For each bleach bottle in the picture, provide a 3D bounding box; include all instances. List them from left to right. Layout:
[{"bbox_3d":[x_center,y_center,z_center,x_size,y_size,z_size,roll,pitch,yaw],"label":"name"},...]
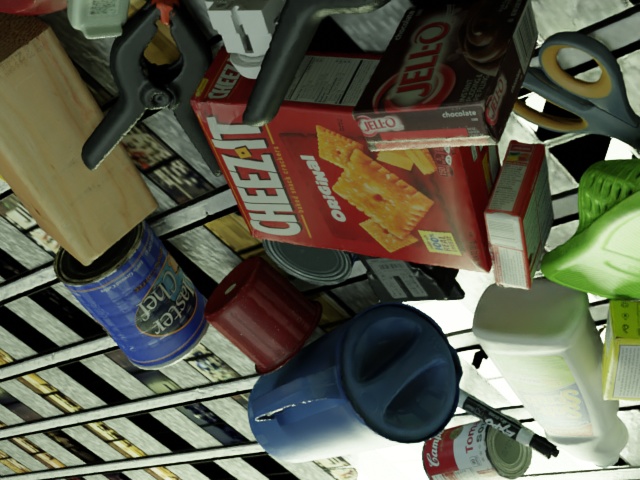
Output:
[{"bbox_3d":[0.228,0.134,0.966,0.103,0.068,0.250,-1,141,37],"label":"bleach bottle"}]

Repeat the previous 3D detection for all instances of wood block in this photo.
[{"bbox_3d":[-0.234,-0.088,0.906,0.091,0.090,0.206,33,157,41],"label":"wood block"}]

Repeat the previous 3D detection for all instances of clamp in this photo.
[{"bbox_3d":[-0.117,-0.115,0.843,0.120,0.039,0.172,5,134,-20],"label":"clamp"},{"bbox_3d":[-0.006,-0.169,0.682,0.210,0.036,0.164,-13,106,33],"label":"clamp"}]

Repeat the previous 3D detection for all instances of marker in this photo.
[{"bbox_3d":[0.185,0.184,1.067,0.121,0.020,0.020,28,151,30],"label":"marker"}]

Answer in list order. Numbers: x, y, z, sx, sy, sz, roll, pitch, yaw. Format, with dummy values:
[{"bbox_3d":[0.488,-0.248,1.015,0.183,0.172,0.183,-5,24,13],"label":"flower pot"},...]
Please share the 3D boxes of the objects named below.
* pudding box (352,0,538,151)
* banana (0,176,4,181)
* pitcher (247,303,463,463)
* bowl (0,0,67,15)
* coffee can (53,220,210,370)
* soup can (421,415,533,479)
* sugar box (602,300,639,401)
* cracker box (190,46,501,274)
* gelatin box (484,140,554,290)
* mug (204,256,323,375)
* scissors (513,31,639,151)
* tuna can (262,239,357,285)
[{"bbox_3d":[0.082,-0.106,0.680,0.090,0.113,0.039,0,134,31],"label":"pudding box"},{"bbox_3d":[-0.298,-0.087,1.026,0.197,0.037,0.070,34,129,-15],"label":"banana"},{"bbox_3d":[0.013,0.155,1.068,0.149,0.145,0.243,38,148,-12],"label":"pitcher"},{"bbox_3d":[-0.234,-0.220,0.783,0.162,0.055,0.162,17,145,12],"label":"bowl"},{"bbox_3d":[-0.187,0.050,1.078,0.103,0.102,0.140,0,139,33],"label":"coffee can"},{"bbox_3d":[0.165,0.226,1.126,0.068,0.068,0.102,38,144,-19],"label":"soup can"},{"bbox_3d":[0.314,0.090,0.835,0.176,0.048,0.093,0,142,9],"label":"sugar box"},{"bbox_3d":[0.027,-0.061,0.818,0.214,0.072,0.164,8,142,25],"label":"cracker box"},{"bbox_3d":[0.149,-0.018,0.797,0.030,0.073,0.089,9,144,24],"label":"gelatin box"},{"bbox_3d":[-0.061,0.068,1.050,0.081,0.093,0.117,43,179,-18],"label":"mug"},{"bbox_3d":[0.218,-0.082,0.714,0.202,0.016,0.096,20,149,8],"label":"scissors"},{"bbox_3d":[-0.006,0.001,0.958,0.086,0.033,0.086,17,146,12],"label":"tuna can"}]
